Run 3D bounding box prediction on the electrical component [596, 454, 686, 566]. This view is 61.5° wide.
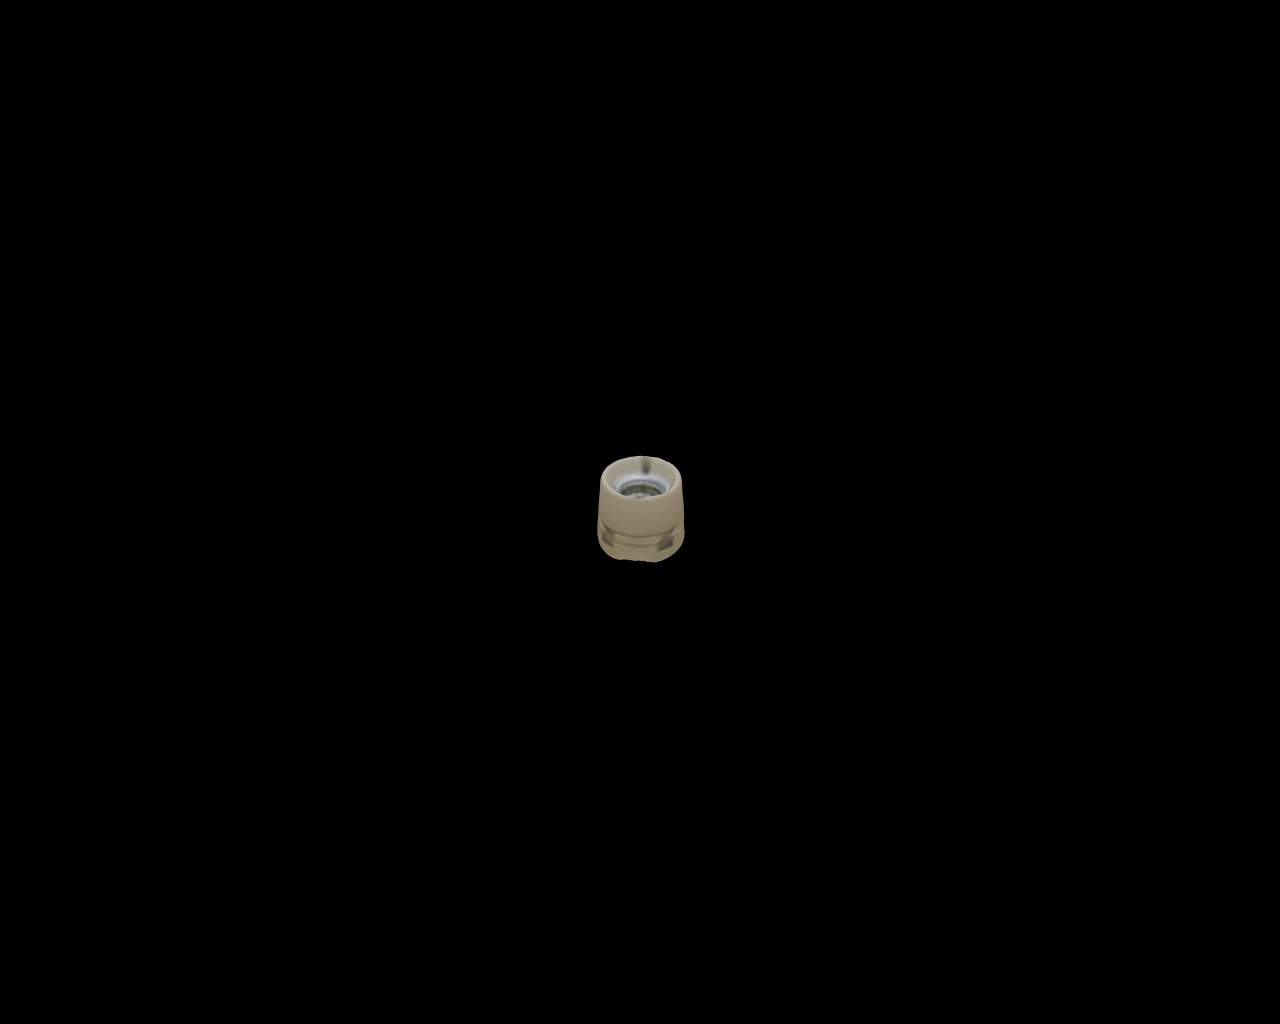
[{"bbox_3d":[0.001,-0.003,0.650,0.055,0.047,0.055,0,36,0],"label":"electrical component"}]
